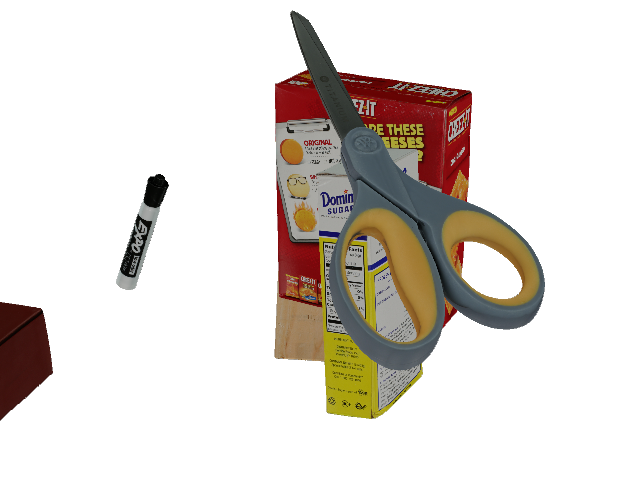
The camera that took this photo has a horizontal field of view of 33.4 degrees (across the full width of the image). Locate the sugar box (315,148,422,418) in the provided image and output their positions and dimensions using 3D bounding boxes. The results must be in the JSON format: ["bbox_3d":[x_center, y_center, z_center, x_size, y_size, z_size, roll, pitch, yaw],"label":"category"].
[{"bbox_3d":[0.037,0.028,0.759,0.048,0.176,0.093,3,16,27],"label":"sugar box"}]

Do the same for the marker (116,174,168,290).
[{"bbox_3d":[-0.160,-0.007,0.958,0.020,0.121,0.020,17,31,-11],"label":"marker"}]

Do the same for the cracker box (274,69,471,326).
[{"bbox_3d":[0.046,-0.037,0.962,0.164,0.214,0.072,12,27,25],"label":"cracker box"}]

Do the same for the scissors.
[{"bbox_3d":[0.038,-0.031,0.464,0.096,0.202,0.016,3,-40,-9],"label":"scissors"}]

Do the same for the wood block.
[{"bbox_3d":[-0.011,0.044,1.391,0.090,0.206,0.091,3,23,-1],"label":"wood block"}]

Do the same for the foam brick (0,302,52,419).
[{"bbox_3d":[-0.225,0.082,0.713,0.053,0.051,0.078,7,29,23],"label":"foam brick"}]
